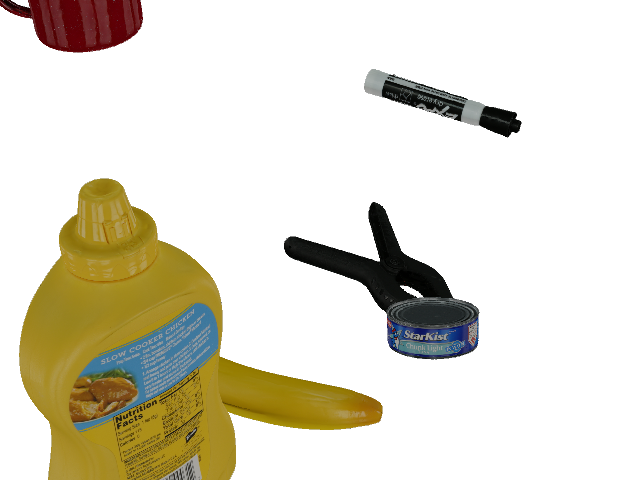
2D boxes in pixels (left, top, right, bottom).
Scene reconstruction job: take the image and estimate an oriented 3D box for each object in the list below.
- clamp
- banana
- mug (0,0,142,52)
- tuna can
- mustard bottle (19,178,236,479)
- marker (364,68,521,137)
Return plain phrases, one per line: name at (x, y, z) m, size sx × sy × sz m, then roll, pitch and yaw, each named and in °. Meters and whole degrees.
clamp at (0.069, 0.038, 1.226) m, size 0.164 × 0.036 × 0.210 m, roll -17°, pitch 49°, yaw -37°
banana at (-0.046, 0.114, 0.830) m, size 0.198 × 0.037 × 0.069 m, roll 12°, pitch 22°, yaw 41°
mug at (-0.188, -0.191, 0.788) m, size 0.117 × 0.081 × 0.093 m, roll -2°, pitch 36°, yaw 2°
tuna can at (0.104, 0.081, 0.992) m, size 0.086 × 0.034 × 0.086 m, roll -2°, pitch 14°, yaw 0°
mustard bottle at (-0.088, 0.057, 0.490) m, size 0.096 × 0.192 × 0.058 m, roll -27°, pitch 44°, yaw -32°
marker at (0.090, -0.102, 0.793) m, size 0.121 × 0.020 × 0.020 m, roll 20°, pitch 7°, yaw 19°
